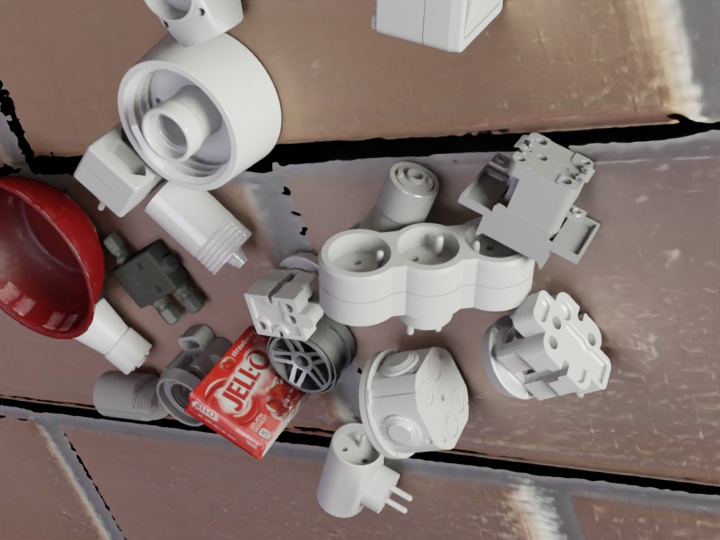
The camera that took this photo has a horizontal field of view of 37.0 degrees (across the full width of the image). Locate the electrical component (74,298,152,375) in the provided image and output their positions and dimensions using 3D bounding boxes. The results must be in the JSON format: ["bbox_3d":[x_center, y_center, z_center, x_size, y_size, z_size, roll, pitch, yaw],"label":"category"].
[{"bbox_3d":[-0.219,0.062,0.958,0.065,0.044,0.044,41,137,-8],"label":"electrical component"}]

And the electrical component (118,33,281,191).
[{"bbox_3d":[-0.116,-0.105,0.737,0.108,0.060,0.108,19,133,21],"label":"electrical component"}]

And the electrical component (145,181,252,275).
[{"bbox_3d":[-0.117,-0.032,0.810,0.081,0.043,0.043,43,137,-3],"label":"electrical component"}]

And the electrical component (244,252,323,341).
[{"bbox_3d":[-0.048,0.019,0.795,0.066,0.055,0.048,6,127,31],"label":"electrical component"}]

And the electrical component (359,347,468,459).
[{"bbox_3d":[0.039,0.095,0.781,0.051,0.080,0.080,-12,117,34],"label":"electrical component"}]

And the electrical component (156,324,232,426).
[{"bbox_3d":[-0.136,0.095,0.915,0.058,0.057,0.078,-9,118,39],"label":"electrical component"}]

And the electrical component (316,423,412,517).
[{"bbox_3d":[0.007,0.175,0.892,0.079,0.044,0.077,28,136,13],"label":"electrical component"}]

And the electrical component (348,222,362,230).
[{"bbox_3d":[0.000,0.000,0.755,0.045,0.045,0.055,37,137,4],"label":"electrical component"}]

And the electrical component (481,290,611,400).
[{"bbox_3d":[0.118,0.053,0.707,0.057,0.058,0.078,-23,121,44],"label":"electrical component"}]

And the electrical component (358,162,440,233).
[{"bbox_3d":[0.027,-0.038,0.709,0.044,0.044,0.065,31,131,9],"label":"electrical component"}]

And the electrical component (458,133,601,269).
[{"bbox_3d":[0.107,-0.044,0.648,0.081,0.042,0.063,29,134,11],"label":"electrical component"}]

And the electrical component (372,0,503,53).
[{"bbox_3d":[0.048,-0.162,0.577,0.061,0.061,0.096,20,133,20],"label":"electrical component"}]

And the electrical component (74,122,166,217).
[{"bbox_3d":[-0.176,-0.071,0.802,0.047,0.065,0.076,42,137,-2],"label":"electrical component"}]

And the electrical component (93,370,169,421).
[{"bbox_3d":[-0.201,0.116,0.987,0.081,0.043,0.043,1,124,34],"label":"electrical component"}]

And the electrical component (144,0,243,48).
[{"bbox_3d":[-0.096,-0.187,0.669,0.079,0.044,0.077,-7,119,37],"label":"electrical component"}]

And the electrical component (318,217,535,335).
[{"bbox_3d":[0.043,0.013,0.692,0.138,0.052,0.073,-6,130,-7],"label":"electrical component"}]
